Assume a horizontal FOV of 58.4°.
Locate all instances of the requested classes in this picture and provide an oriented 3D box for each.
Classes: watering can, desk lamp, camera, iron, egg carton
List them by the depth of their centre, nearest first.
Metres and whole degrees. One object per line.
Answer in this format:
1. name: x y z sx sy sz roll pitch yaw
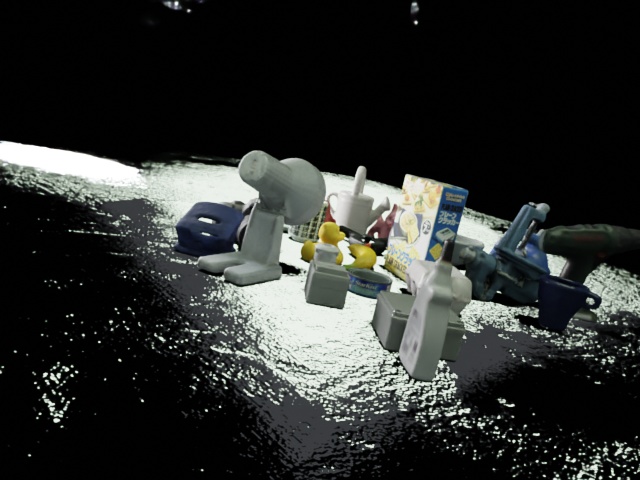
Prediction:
1. desk lamp: -0.090 -0.044 0.988 0.117 0.213 0.204 18 12 26
2. egg carton: 0.218 0.086 1.063 0.107 0.069 0.150 11 11 -7
3. camera: -0.148 -0.032 1.161 0.143 0.101 0.136 11 11 -9
4. iron: 0.486 0.036 1.438 0.259 0.141 0.118 3 15 -42
5. watering can: 0.107 -0.106 1.584 0.173 0.194 0.101 11 11 -10

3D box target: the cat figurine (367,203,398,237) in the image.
1. cat figurine: 0.195 -0.046 1.582 0.067 0.118 0.127 5 13 -36

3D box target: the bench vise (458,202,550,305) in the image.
1. bench vise: 0.397 0.024 1.185 0.208 0.220 0.121 4 14 -37

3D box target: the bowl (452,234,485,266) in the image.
1. bowl: 0.341 0.025 1.504 0.167 0.075 0.167 12 11 -2

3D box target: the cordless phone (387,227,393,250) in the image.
1. cordless phone: 0.248 -0.031 1.384 0.147 0.185 0.094 13 11 2

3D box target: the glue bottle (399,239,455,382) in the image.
1. glue bottle: 0.141 0.083 0.714 0.037 0.173 0.078 11 11 -8

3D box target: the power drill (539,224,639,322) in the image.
1. power drill: 0.569 0.062 1.220 0.230 0.208 0.075 11 11 -7

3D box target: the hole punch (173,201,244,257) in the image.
1. hole punch: -0.202 -0.019 1.054 0.108 0.091 0.101 14 11 8

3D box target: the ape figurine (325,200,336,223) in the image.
1. ape figurine: 0.007 -0.061 1.508 0.077 0.092 0.076 14 11 5

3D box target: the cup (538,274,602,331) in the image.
1. cup: 0.458 0.126 1.070 0.092 0.095 0.117 2 15 -45

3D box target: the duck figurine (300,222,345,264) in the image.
1. duck figurine: 0.011 0.004 1.197 0.105 0.086 0.077 3 14 -41
